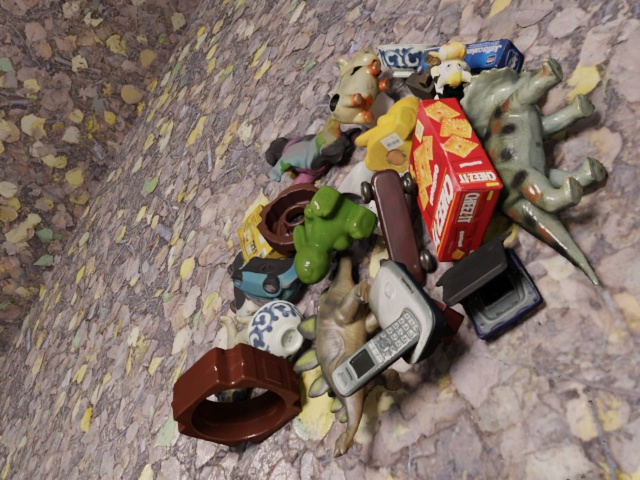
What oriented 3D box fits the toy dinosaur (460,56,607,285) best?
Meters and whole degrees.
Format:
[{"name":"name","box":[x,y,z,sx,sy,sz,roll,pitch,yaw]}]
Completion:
[{"name":"toy dinosaur","box":[0.301,-0.118,0.801,0.192,0.131,0.405,-26,52,55]}]

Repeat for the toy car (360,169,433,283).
[{"name":"toy car","box":[0.130,-0.021,0.913,0.053,0.089,0.202,108,148,-86]}]

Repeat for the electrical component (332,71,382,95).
[{"name":"electrical component","box":[0.090,-0.364,1.266,0.119,0.047,0.075,-50,38,17]}]

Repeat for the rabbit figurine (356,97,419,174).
[{"name":"rabbit figurine","box":[0.156,-0.205,1.052,0.162,0.122,0.173,-32,30,46]}]

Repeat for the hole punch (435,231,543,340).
[{"name":"hole punch","box":[0.245,0.067,0.776,0.142,0.092,0.116,-43,9,24]}]

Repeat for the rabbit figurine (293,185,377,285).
[{"name":"rabbit figurine","box":[-0.002,-0.003,0.987,0.170,0.121,0.159,-61,18,-5]}]

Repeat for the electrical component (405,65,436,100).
[{"name":"electrical component","box":[0.213,-0.294,1.034,0.078,0.102,0.045,38,94,41]}]

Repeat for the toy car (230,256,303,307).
[{"name":"toy car","box":[-0.106,0.097,1.134,0.162,0.102,0.109,1,26,26]}]

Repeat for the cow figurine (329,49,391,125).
[{"name":"cow figurine","box":[0.075,-0.321,1.119,0.127,0.085,0.195,0,55,39]}]

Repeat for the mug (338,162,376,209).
[{"name":"mug","box":[0.079,-0.097,1.083,0.109,0.081,0.107,115,180,-57]}]

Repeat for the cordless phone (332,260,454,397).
[{"name":"cordless phone","box":[0.083,0.133,0.779,0.184,0.088,0.147,-38,43,4]}]

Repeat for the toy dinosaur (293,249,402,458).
[{"name":"toy dinosaur","box":[0.041,0.147,0.938,0.198,0.105,0.471,-35,32,37]}]

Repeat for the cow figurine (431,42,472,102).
[{"name":"cow figurine","box":[0.231,-0.257,0.933,0.068,0.167,0.098,-5,65,14]}]

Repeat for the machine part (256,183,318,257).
[{"name":"machine part","box":[-0.047,-0.043,1.158,0.179,0.056,0.179,-14,44,15]}]

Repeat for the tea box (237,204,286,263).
[{"name":"tea box","box":[-0.131,0.007,1.263,0.098,0.068,0.170,-44,39,19]}]

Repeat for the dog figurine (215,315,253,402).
[{"name":"dog figurine","box":[-0.140,0.252,1.103,0.172,0.121,0.190,-14,71,50]}]

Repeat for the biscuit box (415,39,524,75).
[{"name":"biscuit box","box":[0.275,-0.325,1.006,0.203,0.062,0.059,16,80,53]}]

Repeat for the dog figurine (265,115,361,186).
[{"name":"dog figurine","box":[-0.014,-0.217,1.248,0.219,0.108,0.192,-39,39,21]}]

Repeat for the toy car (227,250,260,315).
[{"name":"toy car","box":[-0.176,0.101,1.268,0.073,0.056,0.202,-46,37,29]}]

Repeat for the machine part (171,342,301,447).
[{"name":"machine part","box":[-0.152,0.286,0.990,0.201,0.201,0.087,-44,37,22]}]
